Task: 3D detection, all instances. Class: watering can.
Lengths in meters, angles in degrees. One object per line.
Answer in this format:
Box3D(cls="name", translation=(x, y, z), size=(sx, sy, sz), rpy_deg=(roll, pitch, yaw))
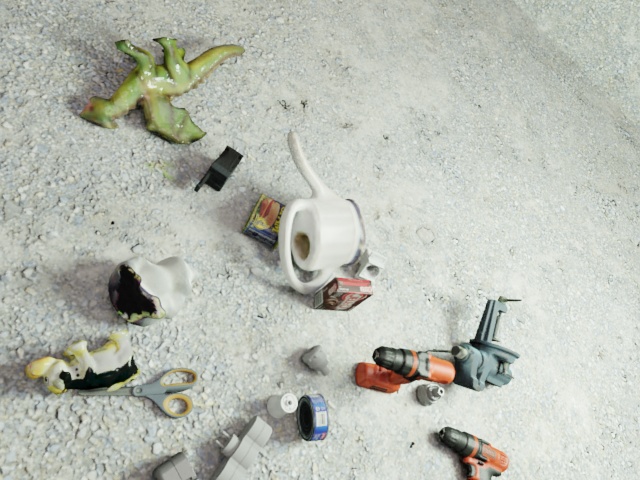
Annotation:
Box3D(cls="watering can", translation=(0.003, -0.057, 1.131), size=(0.225, 0.104, 0.346), rpy_deg=(-3, 97, -44))

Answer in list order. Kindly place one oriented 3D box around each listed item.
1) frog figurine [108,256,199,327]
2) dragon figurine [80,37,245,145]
Box3D(cls="frog figurine", translation=(-0.312, 0.085, 0.974), size=(0.137, 0.121, 0.161), rpy_deg=(37, 19, 1))
Box3D(cls="dragon figurine", translation=(-0.330, -0.332, 1.172), size=(0.413, 0.121, 0.243), rpy_deg=(-14, 91, -30))
